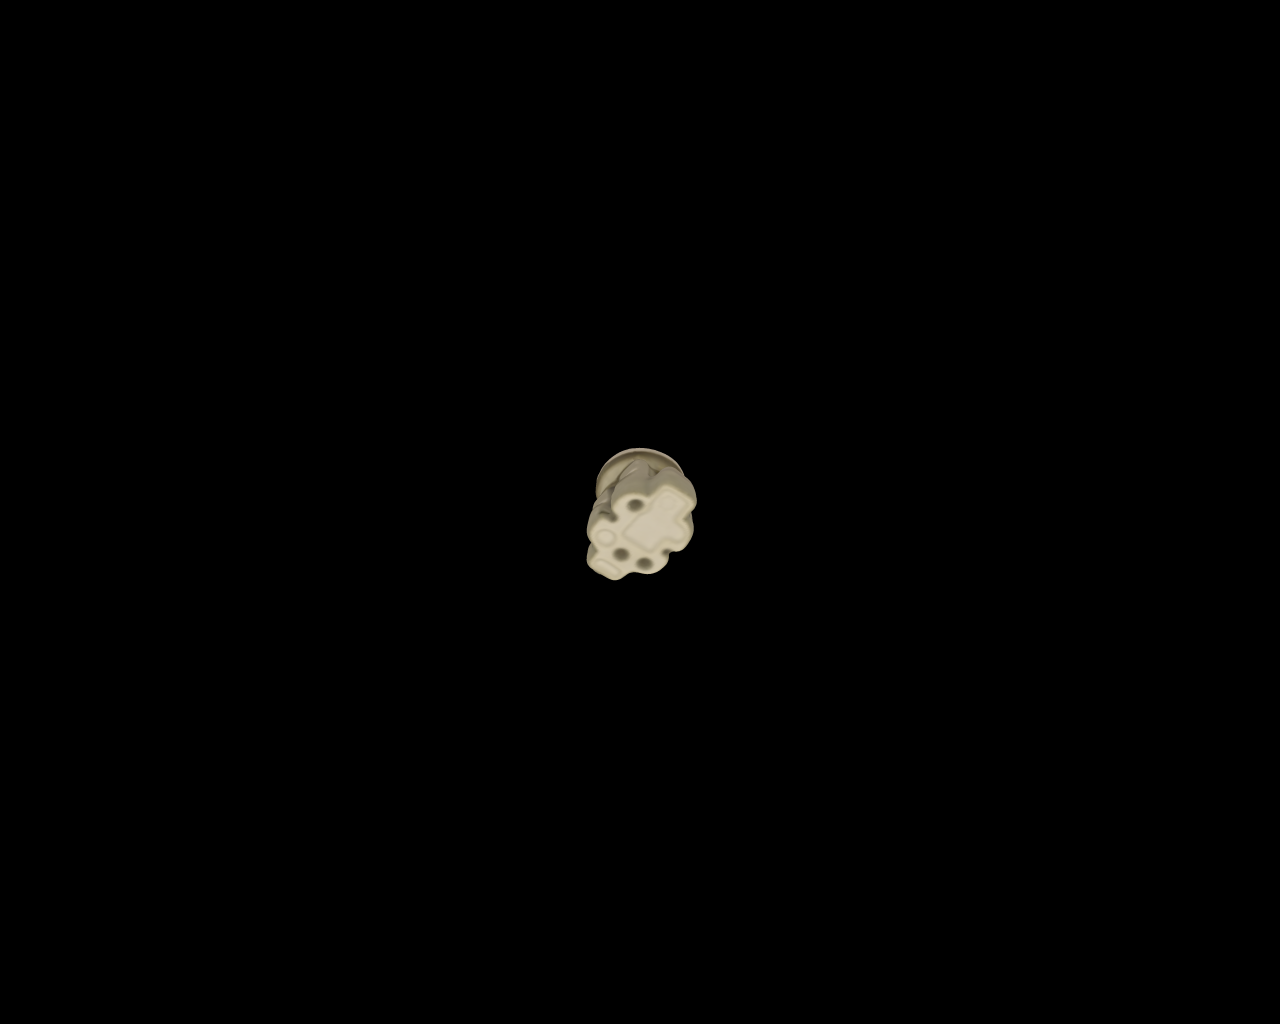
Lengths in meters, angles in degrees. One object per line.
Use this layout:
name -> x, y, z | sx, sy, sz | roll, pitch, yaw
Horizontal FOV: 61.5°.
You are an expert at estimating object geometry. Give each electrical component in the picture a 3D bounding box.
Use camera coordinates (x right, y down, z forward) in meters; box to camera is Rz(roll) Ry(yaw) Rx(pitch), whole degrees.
electrical component -> 0.001, -0.003, 0.650 | 0.058, 0.078, 0.057 | 33, 28, -20
